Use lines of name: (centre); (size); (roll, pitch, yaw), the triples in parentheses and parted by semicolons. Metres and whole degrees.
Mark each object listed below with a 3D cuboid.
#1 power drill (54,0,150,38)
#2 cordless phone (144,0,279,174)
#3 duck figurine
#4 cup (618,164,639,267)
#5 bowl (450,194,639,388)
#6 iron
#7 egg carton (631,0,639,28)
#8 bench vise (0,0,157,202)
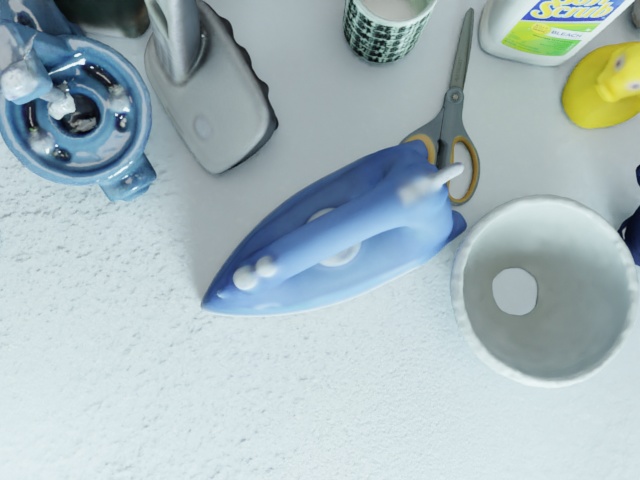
power drill: (-0.208, -0.250, 0.471); (0.229, 0.208, 0.076); (7, 84, -1)
cordless phone: (-0.100, -0.144, 0.477); (0.094, 0.185, 0.147); (-34, 87, -4)
duck figurine: (0.292, -0.158, 0.543); (0.104, 0.086, 0.077); (-35, 87, -5)
cup: (0.310, -0.015, 0.526); (0.092, 0.095, 0.118); (-31, 86, -4)
bowl: (0.193, 0.045, 0.526); (0.167, 0.074, 0.167); (0, 85, -2)
iron: (0.004, 0.002, 0.490); (0.258, 0.141, 0.118); (-28, 86, -4)
egg carton: (0.383, -0.261, 0.564); (0.150, 0.069, 0.107); (-3, 85, -2)
bench vise: (-0.227, -0.131, 0.454); (0.207, 0.219, 0.121); (42, 85, 2)
